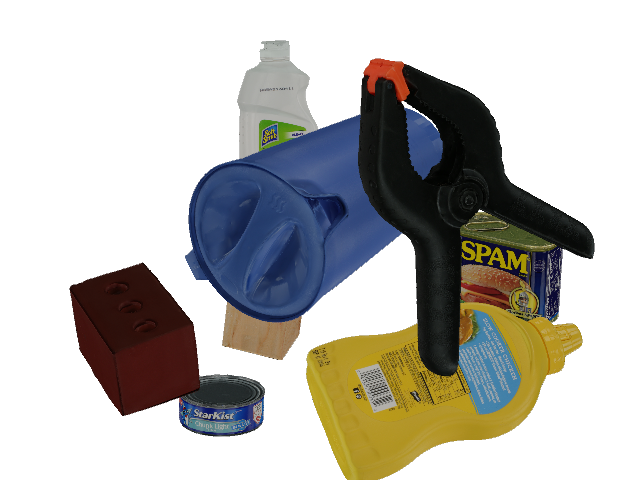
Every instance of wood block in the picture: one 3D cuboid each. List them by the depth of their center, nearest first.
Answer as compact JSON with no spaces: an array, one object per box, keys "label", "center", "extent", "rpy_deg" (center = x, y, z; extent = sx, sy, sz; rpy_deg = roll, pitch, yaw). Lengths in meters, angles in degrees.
[{"label":"wood block","center":[-0.069,0.043,1.448],"extent":[0.090,0.206,0.090],"rpy_deg":[13,22,10]}]

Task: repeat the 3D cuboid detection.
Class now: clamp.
[{"label":"clamp","center":[0.065,-0.013,0.560],"extent":[0.171,0.120,0.039],"rpy_deg":[48,-16,-22]}]

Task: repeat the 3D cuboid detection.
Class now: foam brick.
[{"label":"foam brick","center":[-0.115,0.060,0.659],"extent":[0.052,0.051,0.078],"rpy_deg":[-18,37,-26]}]

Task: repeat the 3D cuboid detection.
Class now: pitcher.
[{"label":"pitcher","center":[0.003,-0.033,0.919],"extent":[0.149,0.145,0.242],"rpy_deg":[27,33,24]}]

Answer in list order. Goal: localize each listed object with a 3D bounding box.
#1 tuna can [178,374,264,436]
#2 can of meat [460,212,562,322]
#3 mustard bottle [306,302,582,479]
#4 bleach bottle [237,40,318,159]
[{"label":"tuna can","center":[-0.098,0.164,1.062],"extent":[0.086,0.034,0.086],"rpy_deg":[2,13,-1]},{"label":"can of meat","center":[0.172,0.027,0.982],"extent":[0.102,0.084,0.057],"rpy_deg":[14,26,35]},{"label":"mustard bottle","center":[0.093,0.094,0.739],"extent":[0.191,0.096,0.058],"rpy_deg":[-17,-31,-11]},{"label":"bleach bottle","center":[-0.034,-0.082,1.121],"extent":[0.102,0.251,0.068],"rpy_deg":[-7,14,-18]}]
